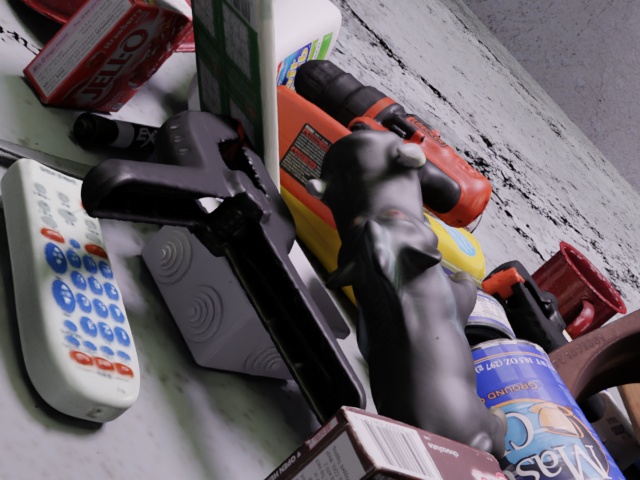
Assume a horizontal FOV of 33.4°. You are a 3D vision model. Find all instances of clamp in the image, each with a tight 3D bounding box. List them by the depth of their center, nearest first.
[{"bbox_3d":[-0.039,-0.004,0.529,0.164,0.036,0.210,48,13,-17],"label":"clamp"},{"bbox_3d":[0.165,0.058,0.819,0.171,0.039,0.120,50,13,-42],"label":"clamp"}]

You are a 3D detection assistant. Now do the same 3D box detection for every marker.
[{"bbox_3d":[-0.114,-0.065,0.681,0.020,0.020,0.120,52,21,19],"label":"marker"}]

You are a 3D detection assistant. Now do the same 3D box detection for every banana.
[{"bbox_3d":[-0.001,-0.005,0.765,0.198,0.037,0.069,47,23,7],"label":"banana"}]

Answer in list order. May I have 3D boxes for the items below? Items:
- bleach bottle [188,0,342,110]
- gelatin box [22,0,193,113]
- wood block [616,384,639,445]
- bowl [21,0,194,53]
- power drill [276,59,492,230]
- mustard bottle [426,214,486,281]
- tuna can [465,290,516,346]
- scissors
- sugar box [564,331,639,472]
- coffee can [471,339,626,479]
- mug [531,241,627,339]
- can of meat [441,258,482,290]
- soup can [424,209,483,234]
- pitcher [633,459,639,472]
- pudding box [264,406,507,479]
[{"bbox_3d":[-0.052,-0.134,0.859,0.068,0.103,0.250,30,28,1],"label":"bleach bottle"},{"bbox_3d":[-0.127,-0.118,0.656,0.030,0.089,0.073,53,21,14],"label":"gelatin box"},{"bbox_3d":[0.302,0.174,0.820,0.090,0.091,0.206,46,25,-58],"label":"wood block"},{"bbox_3d":[-0.136,-0.191,0.750,0.162,0.055,0.162,17,27,-9],"label":"bowl"},{"bbox_3d":[0.023,-0.071,0.755,0.184,0.057,0.187,39,22,17],"label":"power drill"},{"bbox_3d":[0.081,0.004,0.875,0.191,0.058,0.096,23,13,-48],"label":"mustard bottle"},{"bbox_3d":[0.088,0.075,0.709,0.086,0.086,0.034,32,25,-32],"label":"tuna can"},{"bbox_3d":[-0.118,-0.044,0.632,0.201,0.016,0.096,30,27,-40],"label":"scissors"},{"bbox_3d":[0.203,0.117,0.921,0.093,0.048,0.176,22,34,-49],"label":"sugar box"},{"bbox_3d":[0.118,0.142,0.608,0.102,0.103,0.140,28,26,-41],"label":"coffee can"},{"bbox_3d":[0.237,0.066,1.034,0.093,0.082,0.117,41,20,-12],"label":"mug"},{"bbox_3d":[0.098,0.066,0.791,0.102,0.057,0.084,29,27,-39],"label":"can of meat"},{"bbox_3d":[0.100,-0.041,0.993,0.102,0.069,0.068,23,29,-49],"label":"soup can"},{"bbox_3d":[0.377,0.243,0.903,0.149,0.145,0.243,-10,50,-17],"label":"pitcher"},{"bbox_3d":[0.023,0.124,0.472,0.113,0.090,0.039,27,25,-40],"label":"pudding box"}]
